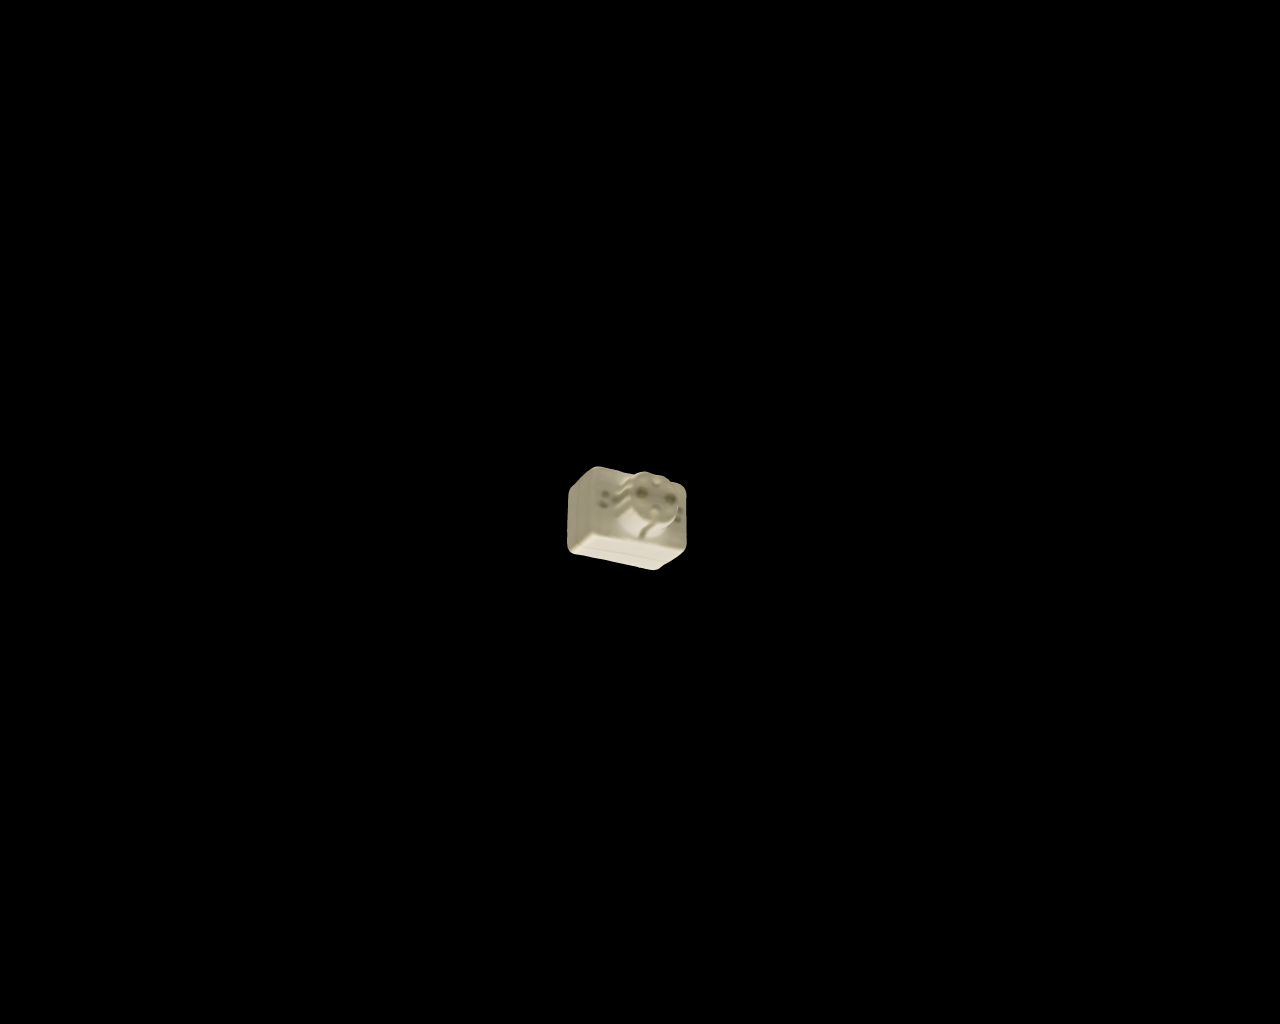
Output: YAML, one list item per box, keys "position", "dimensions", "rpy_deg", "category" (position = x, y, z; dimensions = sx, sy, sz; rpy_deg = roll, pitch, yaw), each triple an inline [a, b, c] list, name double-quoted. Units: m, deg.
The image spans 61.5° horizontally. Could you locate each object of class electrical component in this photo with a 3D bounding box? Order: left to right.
- position: [0.001, -0.003, 0.650]
  dimensions: [0.066, 0.047, 0.076]
  rpy_deg: [12, -27, -25]
  category: "electrical component"
